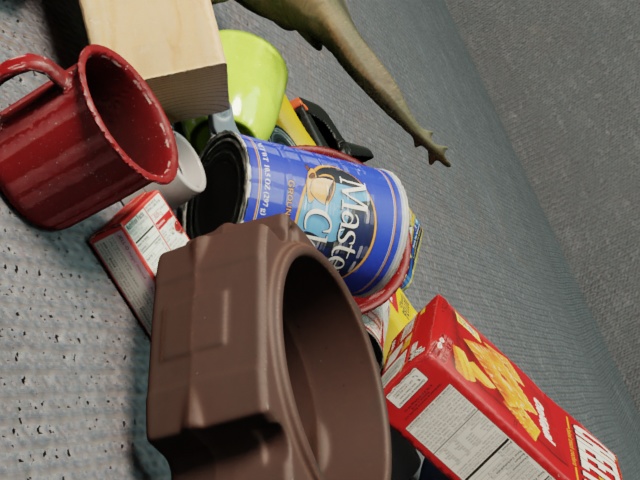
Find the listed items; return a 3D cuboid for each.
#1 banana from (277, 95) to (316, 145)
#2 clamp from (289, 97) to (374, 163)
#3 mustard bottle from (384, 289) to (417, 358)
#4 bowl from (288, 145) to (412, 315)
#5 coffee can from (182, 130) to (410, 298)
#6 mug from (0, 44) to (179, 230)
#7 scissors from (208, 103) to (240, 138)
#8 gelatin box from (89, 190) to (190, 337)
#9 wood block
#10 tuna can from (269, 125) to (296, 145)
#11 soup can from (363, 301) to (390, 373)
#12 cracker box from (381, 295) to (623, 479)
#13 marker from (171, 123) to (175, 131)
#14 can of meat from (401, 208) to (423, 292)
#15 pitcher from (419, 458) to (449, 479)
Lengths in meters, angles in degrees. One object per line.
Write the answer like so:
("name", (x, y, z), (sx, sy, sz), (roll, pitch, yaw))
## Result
("banana", (-0.013, -0.093, 1.088), (0.069, 0.037, 0.198), (-26, 80, -44))
("clamp", (0.020, -0.083, 1.204), (0.209, 0.036, 0.164), (41, 30, -50))
("mustard bottle", (0.046, 0.051, 1.050), (0.191, 0.058, 0.096), (55, 21, -22))
("bowl", (-0.006, 0.001, 0.908), (0.162, 0.055, 0.162), (9, 62, -18))
("coffee can", (-0.019, -0.017, 0.800), (0.140, 0.103, 0.103), (12, 47, -31))
("mug", (-0.151, -0.063, 0.634), (0.117, 0.082, 0.093), (44, 26, -45))
("scissors", (-0.062, -0.091, 0.846), (0.096, 0.016, 0.202), (5, 87, -32))
("gelatin box", (-0.110, 0.018, 0.716), (0.089, 0.030, 0.073), (59, 20, -13))
("wood block", (-0.134, -0.194, 0.775), (0.091, 0.090, 0.206), (106, -30, -75))
("tuna can", (-0.040, -0.067, 1.021), (0.086, 0.034, 0.086), (52, 21, -30))
("soup can", (0.026, 0.080, 0.940), (0.068, 0.069, 0.102), (58, 19, -16))
("cracker box", (0.147, 0.153, 0.850), (0.213, 0.072, 0.164), (42, 15, 0))
("marker", (-0.124, -0.090, 0.845), (0.020, 0.020, 0.121), (38, 30, -52))
("can of meat", (0.066, -0.003, 1.149), (0.084, 0.058, 0.102), (50, 45, -41))
("pitcher", (0.134, 0.268, 0.902), (0.145, 0.149, 0.242), (38, 18, -5))
